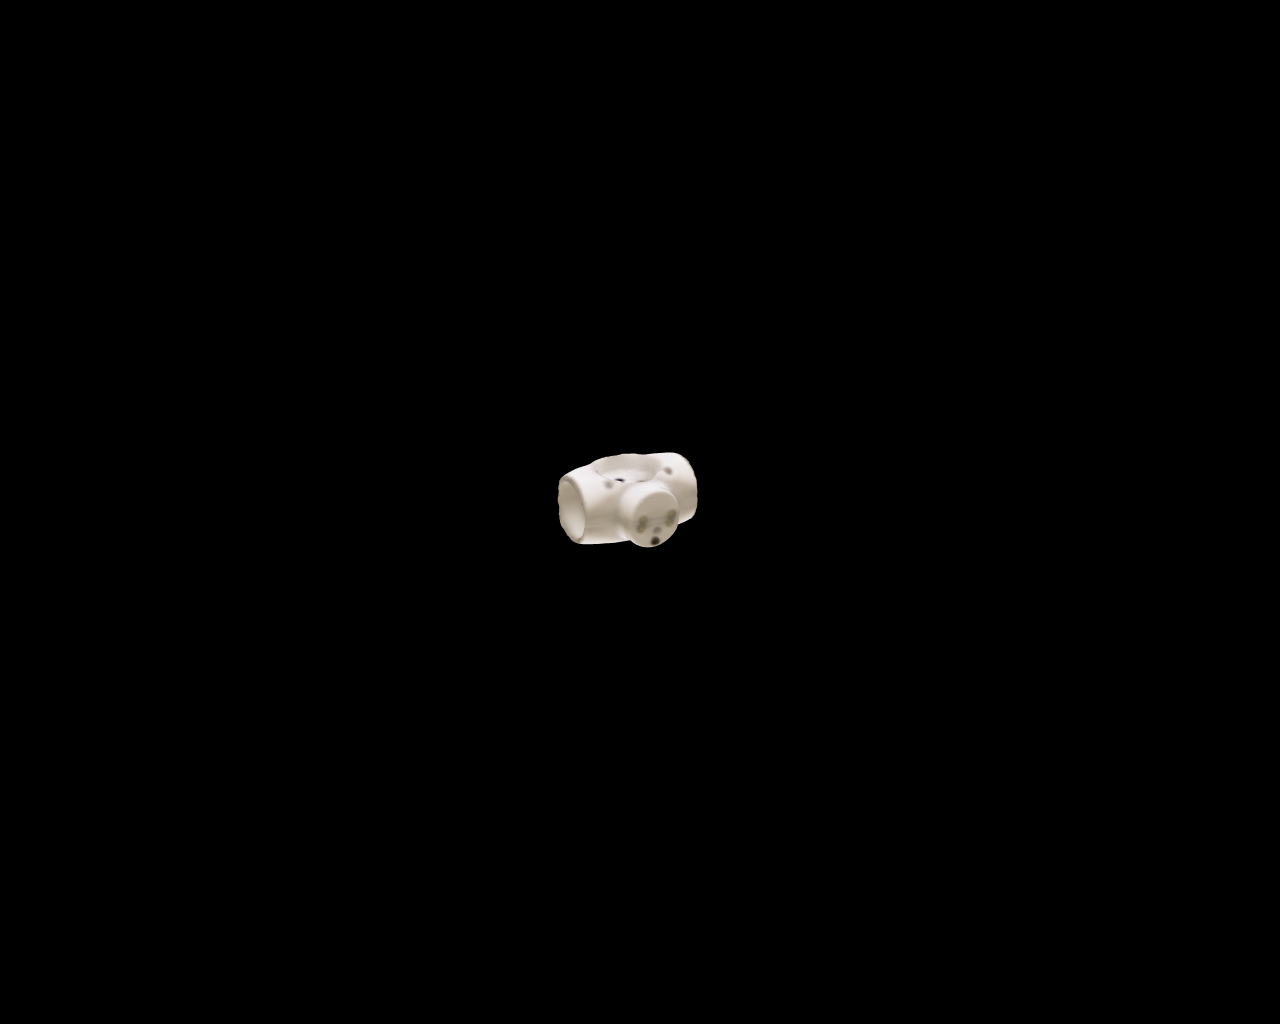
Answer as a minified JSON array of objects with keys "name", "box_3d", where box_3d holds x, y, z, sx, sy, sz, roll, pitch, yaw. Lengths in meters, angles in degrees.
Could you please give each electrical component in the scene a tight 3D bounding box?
[{"name":"electrical component","box_3d":[0.001,-0.003,0.650,0.077,0.044,0.079,-12,28,-25]}]
